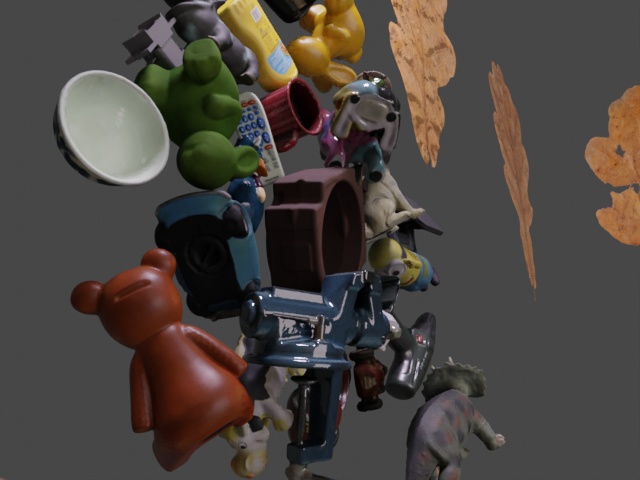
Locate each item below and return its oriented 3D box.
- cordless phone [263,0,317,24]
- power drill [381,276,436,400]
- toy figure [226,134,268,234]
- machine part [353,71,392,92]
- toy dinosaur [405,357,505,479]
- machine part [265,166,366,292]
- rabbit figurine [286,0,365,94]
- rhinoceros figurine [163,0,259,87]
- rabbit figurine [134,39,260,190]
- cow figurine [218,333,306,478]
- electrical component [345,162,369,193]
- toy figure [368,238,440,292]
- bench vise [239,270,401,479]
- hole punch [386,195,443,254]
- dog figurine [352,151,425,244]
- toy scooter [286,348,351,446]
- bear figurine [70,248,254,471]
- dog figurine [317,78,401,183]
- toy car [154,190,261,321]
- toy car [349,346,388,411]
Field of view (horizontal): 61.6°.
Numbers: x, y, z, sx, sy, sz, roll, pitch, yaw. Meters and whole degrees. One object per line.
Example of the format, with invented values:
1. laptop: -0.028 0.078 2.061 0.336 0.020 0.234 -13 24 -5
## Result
1. cordless phone: -0.068 -0.506 0.988 0.146 0.089 0.184 39 35 -41
2. power drill: 0.154 0.167 1.028 0.207 0.086 0.232 63 36 -31
3. toy figure: -0.105 -0.078 0.743 0.057 0.064 0.154 93 -2 -58
4. machine part: 0.101 -0.253 1.054 0.243 0.079 0.079 71 13 -74
5. toy dinosaur: 0.229 0.366 1.021 0.405 0.131 0.192 -27 87 -53
6. machine part: -0.002 -0.002 0.798 0.201 0.087 0.200 -33 121 -61
7. rabbit figurine: 0.002 -0.354 1.006 0.173 0.122 0.162 -48 127 -38
8. rhinoceros figurine: -0.153 -0.289 0.748 0.190 0.073 0.112 45 44 -38
9. rabbit figurine: -0.146 -0.122 0.652 0.159 0.121 0.170 62 13 -57
10. cow figurine: -0.082 0.193 0.653 0.098 0.068 0.167 48 37 -27
11. electrical component: 0.060 -0.117 0.992 0.045 0.078 0.102 40 53 -44
12. toy figure: 0.166 0.054 1.079 0.180 0.082 0.089 19 26 -44
13. bench vise: 0.002 0.152 0.629 0.223 0.129 0.240 16 74 -46
14. hole punch: 0.188 -0.034 1.167 0.142 0.092 0.116 11 38 -52
15. dog figurine: 0.092 -0.100 1.040 0.190 0.121 0.172 61 30 6
16. toy scooter: -0.001 0.194 0.750 0.184 0.075 0.135 -59 146 -55
17. bear figurine: -0.159 0.119 0.551 0.120 0.132 0.196 -32 72 -24
18. dog figurine: 0.050 -0.201 0.914 0.108 0.191 0.219 6 31 -14
19. toy car: -0.120 0.010 0.647 0.103 0.109 0.161 -71 146 -67
20. toy car: 0.082 0.212 0.859 0.202 0.053 0.089 38 40 -77
